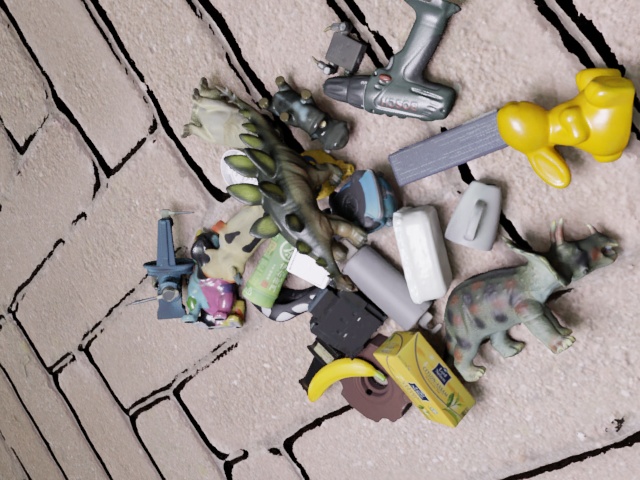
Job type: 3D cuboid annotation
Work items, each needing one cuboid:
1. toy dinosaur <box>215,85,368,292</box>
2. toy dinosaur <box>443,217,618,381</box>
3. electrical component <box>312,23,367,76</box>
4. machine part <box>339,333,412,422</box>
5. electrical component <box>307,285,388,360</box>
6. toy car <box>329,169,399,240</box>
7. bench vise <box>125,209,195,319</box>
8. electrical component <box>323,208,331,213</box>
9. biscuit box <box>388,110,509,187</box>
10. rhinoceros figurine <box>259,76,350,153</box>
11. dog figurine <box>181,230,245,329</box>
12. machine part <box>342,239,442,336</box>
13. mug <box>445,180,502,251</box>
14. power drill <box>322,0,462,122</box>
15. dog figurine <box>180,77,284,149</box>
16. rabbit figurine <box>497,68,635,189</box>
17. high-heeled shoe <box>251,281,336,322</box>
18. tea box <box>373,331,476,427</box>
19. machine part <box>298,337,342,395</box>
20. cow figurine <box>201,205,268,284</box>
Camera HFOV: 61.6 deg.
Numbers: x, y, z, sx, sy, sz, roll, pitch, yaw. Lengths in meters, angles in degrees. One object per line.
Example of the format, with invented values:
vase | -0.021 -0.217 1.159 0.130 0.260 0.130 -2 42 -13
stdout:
toy dinosaur | -0.057 -0.099 0.916 0.105 0.198 0.472 -50 52 30
toy dinosaur | 0.290 0.113 0.898 0.405 0.131 0.192 -37 76 41
electrical component | 0.036 -0.335 0.959 0.078 0.045 0.102 39 120 17
machine part | 0.116 0.280 1.084 0.180 0.056 0.179 10 109 30
electrical component | 0.044 0.146 1.025 0.134 0.058 0.115 36 96 -11
toy car | 0.088 -0.056 0.970 0.161 0.103 0.109 -36 59 56
bench vise | -0.346 0.052 1.216 0.129 0.224 0.240 -2 96 -2
electrical component | -0.002 -0.003 1.060 0.048 0.075 0.119 5 110 29
biscuit box | 0.216 -0.152 0.898 0.203 0.059 0.062 -18 96 33
rhinoceros figurine | -0.027 -0.226 0.993 0.191 0.112 0.073 38 90 31
dog figurine | -0.234 0.083 1.209 0.109 0.191 0.219 -4 72 14
machine part | 0.126 0.089 1.010 0.243 0.079 0.079 42 121 12
mug | 0.256 -0.043 0.883 0.081 0.109 0.107 19 101 22
power drill | 0.126 -0.305 0.888 0.232 0.086 0.207 24 110 16
dog figurine | -0.169 -0.236 1.093 0.190 0.172 0.121 17 121 -11
rabbit figurine | 0.348 -0.165 0.784 0.173 0.122 0.162 -2 127 11
high-heeled shoe | -0.047 0.098 1.115 0.249 0.086 0.145 20 111 19
tea box | 0.187 0.248 0.971 0.169 0.068 0.098 51 160 -4
machine part | -0.002 0.273 1.158 0.084 0.039 0.138 35 120 25
cow figurine | -0.163 0.007 1.113 0.195 0.085 0.127 -41 87 -7
